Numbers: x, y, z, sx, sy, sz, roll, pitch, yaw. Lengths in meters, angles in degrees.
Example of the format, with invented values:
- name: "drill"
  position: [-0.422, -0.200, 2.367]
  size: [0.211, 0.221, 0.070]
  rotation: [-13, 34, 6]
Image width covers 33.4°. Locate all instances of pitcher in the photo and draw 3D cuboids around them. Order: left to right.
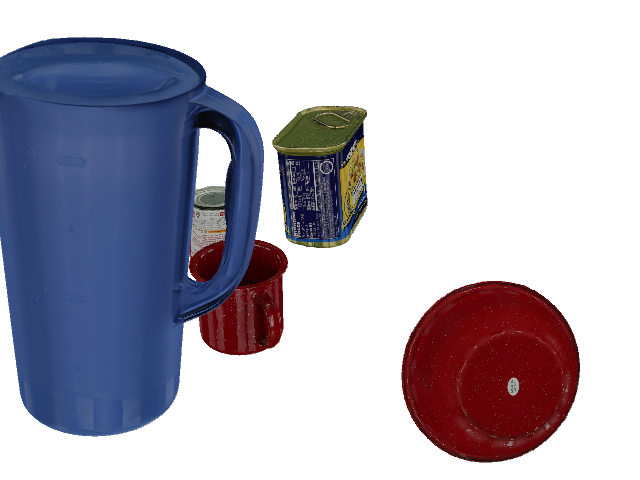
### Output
- name: "pitcher"
  position: [-0.132, 0.002, 0.682]
  size: [0.144, 0.243, 0.149]
  rotation: [-12, 31, -30]

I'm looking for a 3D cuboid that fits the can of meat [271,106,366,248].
- name: "can of meat"
  position: [0.003, -0.052, 0.847]
  size: [0.057, 0.084, 0.102]
  rotation: [3, 25, 16]

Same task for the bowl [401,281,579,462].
- name: "bowl"
  position: [0.153, 0.117, 0.906]
  size: [0.162, 0.162, 0.055]
  rotation: [0, 5, -9]

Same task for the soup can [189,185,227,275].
- name: "soup can"
  position: [-0.131, -0.009, 1.325]
  size: [0.068, 0.102, 0.068]
  rotation: [0, 26, 0]

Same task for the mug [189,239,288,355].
- name: "mug"
  position: [-0.070, 0.060, 1.013]
  size: [0.093, 0.081, 0.117]
  rotation: [-19, 34, -29]
